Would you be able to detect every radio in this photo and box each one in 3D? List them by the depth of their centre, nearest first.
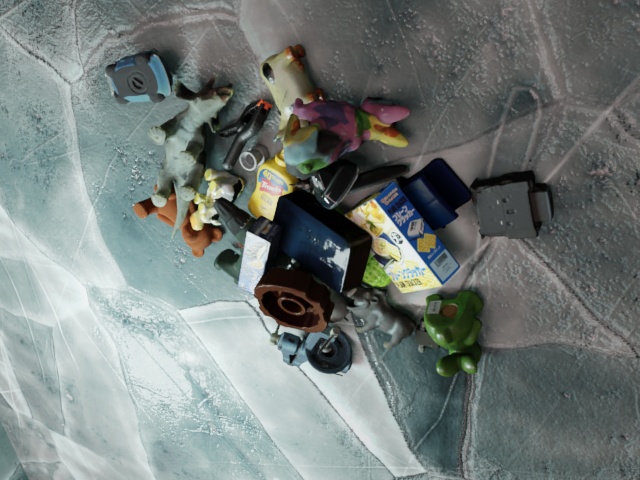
[{"bbox_3d":[-0.002,-0.003,1.142,0.230,0.073,0.131,35,128,29],"label":"radio"}]

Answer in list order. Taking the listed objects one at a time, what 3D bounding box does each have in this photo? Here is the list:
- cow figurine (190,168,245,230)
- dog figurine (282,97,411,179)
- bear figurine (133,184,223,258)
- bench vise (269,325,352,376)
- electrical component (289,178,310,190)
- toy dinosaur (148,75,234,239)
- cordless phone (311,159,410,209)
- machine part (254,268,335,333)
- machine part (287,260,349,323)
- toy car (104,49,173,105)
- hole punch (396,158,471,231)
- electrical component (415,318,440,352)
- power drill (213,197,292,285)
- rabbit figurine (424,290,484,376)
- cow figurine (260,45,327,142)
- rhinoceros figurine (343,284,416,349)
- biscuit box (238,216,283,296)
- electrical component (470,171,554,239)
[{"bbox_3d":[-0.251,-0.092,1.300,0.167,0.098,0.068,-55,49,34],"label":"cow figurine"},{"bbox_3d":[0.053,-0.192,0.980,0.219,0.191,0.108,2,137,10],"label":"dog figurine"},{"bbox_3d":[-0.353,-0.046,1.364,0.120,0.132,0.196,-35,90,20],"label":"bear figurine"},{"bbox_3d":[-0.011,0.253,1.323,0.224,0.129,0.240,30,148,3],"label":"bench vise"},{"bbox_3d":[-0.032,-0.154,1.143,0.078,0.045,0.102,-2,124,9],"label":"electrical component"},{"bbox_3d":[-0.302,-0.198,1.222,0.131,0.192,0.404,24,135,-3],"label":"toy dinosaur"},{"bbox_3d":[0.077,-0.129,1.083,0.184,0.147,0.088,-16,103,-7],"label":"cordless phone"},{"bbox_3d":[-0.055,0.130,1.159,0.179,0.056,0.179,15,143,11],"label":"machine part"},{"bbox_3d":[-0.004,0.119,1.242,0.079,0.079,0.243,-11,138,35],"label":"machine part"},{"bbox_3d":[-0.396,-0.367,1.214,0.162,0.103,0.109,-5,116,21],"label":"toy car"},{"bbox_3d":[0.211,-0.077,1.036,0.142,0.092,0.116,46,134,-4],"label":"hole punch"},{"bbox_3d":[0.250,0.222,1.228,0.063,0.021,0.093,13,122,23],"label":"electrical component"},{"bbox_3d":[-0.188,0.014,1.306,0.232,0.086,0.207,38,136,-5],"label":"power drill"},{"bbox_3d":[0.299,0.211,1.127,0.121,0.159,0.170,-16,123,26],"label":"rabbit figurine"},{"bbox_3d":[-0.056,-0.276,1.080,0.127,0.085,0.194,-16,110,30],"label":"cow figurine"},{"bbox_3d":[0.128,0.163,1.233,0.190,0.073,0.112,36,131,7],"label":"rhinoceros figurine"},{"bbox_3d":[-0.135,0.042,1.193,0.059,0.063,0.202,26,136,9],"label":"biscuit box"},{"bbox_3d":[0.352,-0.063,0.979,0.134,0.058,0.114,-6,116,34],"label":"electrical component"}]
